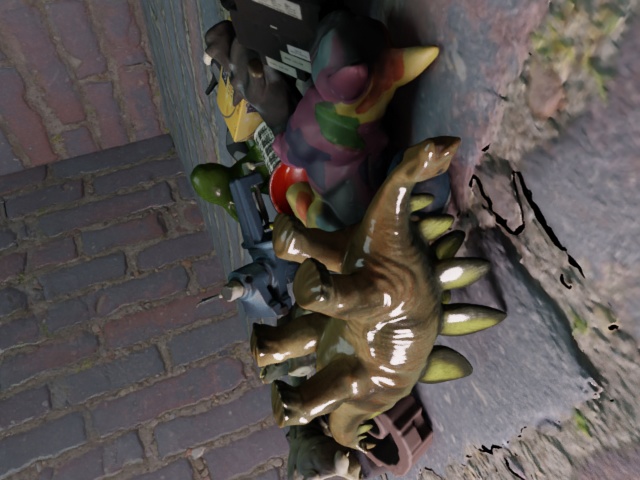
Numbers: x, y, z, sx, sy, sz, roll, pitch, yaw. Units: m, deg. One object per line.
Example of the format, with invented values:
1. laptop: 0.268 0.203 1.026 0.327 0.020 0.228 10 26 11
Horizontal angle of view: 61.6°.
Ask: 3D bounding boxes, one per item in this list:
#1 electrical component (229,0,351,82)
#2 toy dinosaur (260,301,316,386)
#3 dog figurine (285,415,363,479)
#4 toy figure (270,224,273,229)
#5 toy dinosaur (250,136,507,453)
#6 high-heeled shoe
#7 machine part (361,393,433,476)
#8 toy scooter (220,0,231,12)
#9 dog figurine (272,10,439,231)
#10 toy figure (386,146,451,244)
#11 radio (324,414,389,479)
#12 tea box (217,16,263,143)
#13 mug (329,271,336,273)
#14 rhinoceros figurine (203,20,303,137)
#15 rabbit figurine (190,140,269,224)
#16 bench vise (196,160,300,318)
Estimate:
1. electrical component: -0.030 -0.219 0.532 0.115 0.058 0.134 29 165 12
2. toy dinosaur: -0.008 0.147 0.900 0.404 0.131 0.192 111 153 -50
3. dog figurine: 0.000 0.332 0.869 0.172 0.121 0.191 -54 25 27
4. toy figure: 0.001 0.000 0.752 0.082 0.089 0.180 61 168 -26
5. toy dinosaur: 0.045 0.095 0.475 0.470 0.198 0.105 105 153 -47
6. high-heeled shoe: -0.130 -0.241 1.008 0.145 0.086 0.248 -33 93 43
7. machine part: 0.076 0.235 0.736 0.180 0.056 0.179 40 150 29
8. toy scooter: -0.124 -0.411 0.736 0.135 0.075 0.184 100 153 -57
9. dog figurine: 0.034 -0.094 0.497 0.219 0.108 0.191 143 109 -71
10. toy figure: 0.084 -0.013 0.495 0.058 0.064 0.154 28 145 25
11. radio: 0.071 0.331 0.909 0.229 0.073 0.131 106 143 -61
12. tea box: -0.104 -0.241 0.816 0.098 0.068 0.169 63 153 25
13. mug: 0.061 0.067 0.595 0.107 0.109 0.081 59 158 -6
14. rhinoceros figurine: -0.068 -0.196 0.678 0.190 0.073 0.112 51 157 -6
15. rabbit figurine: -0.138 -0.107 0.942 0.121 0.170 0.158 -128 26 -53
16. bench vise: -0.096 -0.004 0.855 0.129 0.223 0.240 -7 103 47
